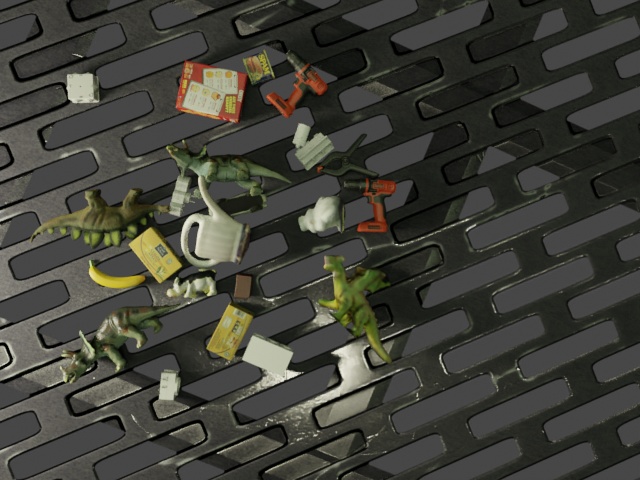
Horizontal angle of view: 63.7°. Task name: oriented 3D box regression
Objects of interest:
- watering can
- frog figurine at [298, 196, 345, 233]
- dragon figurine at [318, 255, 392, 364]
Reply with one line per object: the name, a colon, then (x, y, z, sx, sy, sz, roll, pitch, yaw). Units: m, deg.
watering can: (-0.334, -0.040, 1.693, 0.224, 0.106, 0.340, 12, 121, -12)
frog figurine: (0.005, -0.088, 1.758, 0.159, 0.120, 0.140, 2, 58, 5)
dragon figurine: (0.152, 0.207, 1.774, 0.409, 0.121, 0.244, 41, 79, -4)
